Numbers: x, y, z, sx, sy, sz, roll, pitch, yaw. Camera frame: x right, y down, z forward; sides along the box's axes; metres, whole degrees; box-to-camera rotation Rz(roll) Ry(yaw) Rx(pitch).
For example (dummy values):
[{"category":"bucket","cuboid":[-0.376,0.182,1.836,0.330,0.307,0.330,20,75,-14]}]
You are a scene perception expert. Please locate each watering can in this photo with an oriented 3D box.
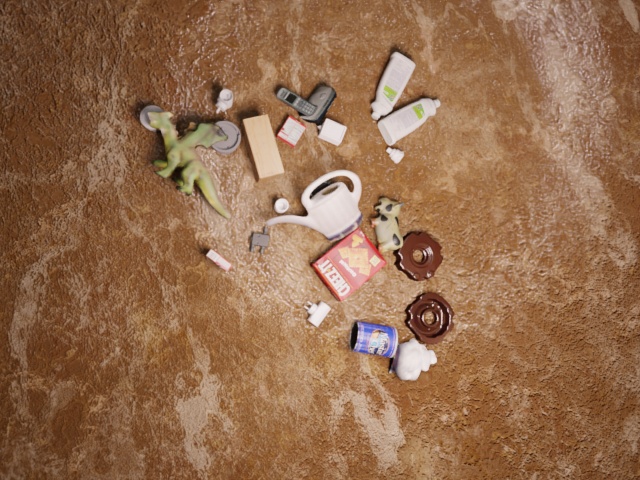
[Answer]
[{"category":"watering can","cuboid":[0.005,-0.088,1.742,0.349,0.105,0.221,-35,111,-5]}]

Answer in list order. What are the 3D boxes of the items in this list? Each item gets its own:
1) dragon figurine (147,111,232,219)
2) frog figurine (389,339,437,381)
[{"category":"dragon figurine","cuboid":[-0.398,-0.272,1.674,0.409,0.122,0.243,34,91,-5]},{"category":"frog figurine","cuboid":[0.323,0.411,1.758,0.159,0.120,0.140,7,64,1]}]
